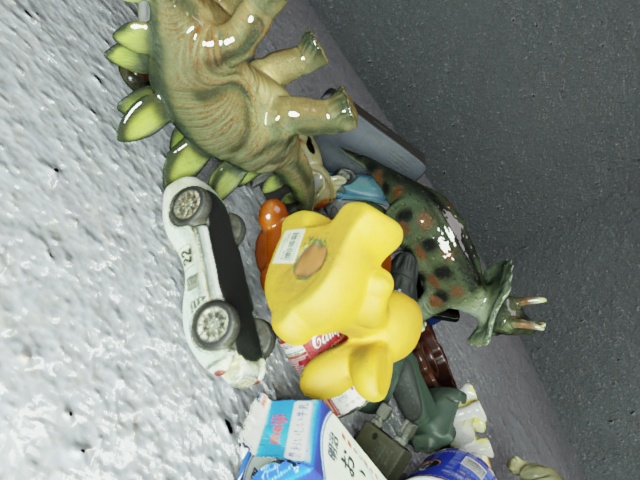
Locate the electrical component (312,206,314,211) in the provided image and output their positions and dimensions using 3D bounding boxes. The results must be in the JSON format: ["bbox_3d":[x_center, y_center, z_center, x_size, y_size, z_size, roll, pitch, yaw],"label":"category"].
[{"bbox_3d":[-0.001,-0.001,0.780,0.102,0.045,0.078,38,26,-48],"label":"electrical component"}]

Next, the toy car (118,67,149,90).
[{"bbox_3d":[-0.132,-0.164,0.617,0.202,0.089,0.053,37,32,-47],"label":"toy car"}]

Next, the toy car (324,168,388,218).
[{"bbox_3d":[0.073,-0.053,0.933,0.109,0.162,0.103,86,16,-63],"label":"toy car"}]

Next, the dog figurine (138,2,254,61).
[{"bbox_3d":[-0.131,-0.240,0.726,0.219,0.108,0.192,42,22,-53],"label":"dog figurine"}]

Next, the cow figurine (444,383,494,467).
[{"bbox_3d":[0.205,0.297,0.806,0.068,0.098,0.167,-98,170,-61],"label":"cow figurine"}]

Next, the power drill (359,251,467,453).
[{"bbox_3d":[0.121,0.155,0.706,0.232,0.086,0.207,-55,128,-45],"label":"power drill"}]

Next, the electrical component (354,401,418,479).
[{"bbox_3d":[0.060,0.220,0.558,0.063,0.094,0.021,23,-14,48],"label":"electrical component"}]

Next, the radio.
[{"bbox_3d":[0.071,-0.162,0.999,0.229,0.131,0.073,35,23,-7],"label":"radio"}]

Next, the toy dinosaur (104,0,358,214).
[{"bbox_3d":[-0.074,-0.122,0.525,0.470,0.199,0.105,45,22,-55],"label":"toy dinosaur"}]

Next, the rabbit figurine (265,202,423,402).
[{"bbox_3d":[0.040,0.067,0.494,0.173,0.122,0.162,38,52,-40],"label":"rabbit figurine"}]

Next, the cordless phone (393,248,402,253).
[{"bbox_3d":[0.131,-0.007,0.982,0.184,0.147,0.088,-31,103,-67],"label":"cordless phone"}]

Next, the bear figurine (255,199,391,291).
[{"bbox_3d":[-0.012,0.026,0.637,0.196,0.132,0.120,4,73,-39],"label":"bear figurine"}]

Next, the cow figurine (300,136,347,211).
[{"bbox_3d":[-0.032,-0.125,0.842,0.127,0.085,0.195,28,34,-49],"label":"cow figurine"}]

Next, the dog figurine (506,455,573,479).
[{"bbox_3d":[0.281,0.376,0.741,0.121,0.172,0.190,55,7,26],"label":"dog figurine"}]

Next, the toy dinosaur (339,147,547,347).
[{"bbox_3d":[0.166,0.005,0.786,0.131,0.192,0.404,-34,91,-36],"label":"toy dinosaur"}]

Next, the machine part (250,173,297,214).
[{"bbox_3d":[-0.050,-0.075,0.698,0.039,0.084,0.138,47,-18,37],"label":"machine part"}]

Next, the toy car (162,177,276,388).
[{"bbox_3d":[-0.092,0.032,0.470,0.073,0.056,0.202,42,26,-58],"label":"toy car"}]

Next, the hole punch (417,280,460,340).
[{"bbox_3d":[0.190,0.134,1.032,0.116,0.092,0.142,14,38,-11],"label":"hole punch"}]

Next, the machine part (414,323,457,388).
[{"bbox_3d":[0.167,0.202,0.888,0.179,0.056,0.179,51,20,-27],"label":"machine part"}]
